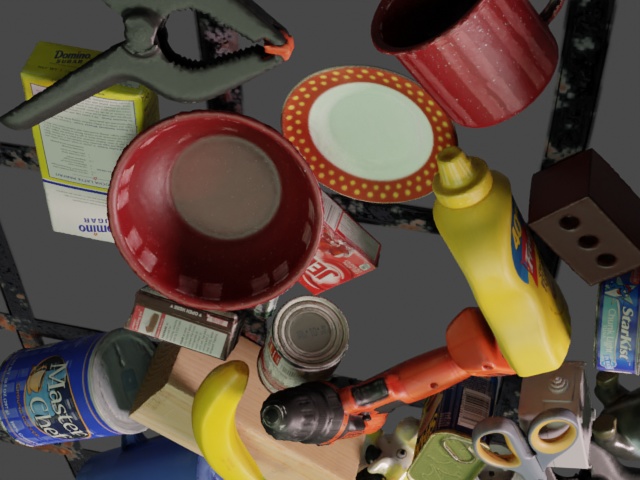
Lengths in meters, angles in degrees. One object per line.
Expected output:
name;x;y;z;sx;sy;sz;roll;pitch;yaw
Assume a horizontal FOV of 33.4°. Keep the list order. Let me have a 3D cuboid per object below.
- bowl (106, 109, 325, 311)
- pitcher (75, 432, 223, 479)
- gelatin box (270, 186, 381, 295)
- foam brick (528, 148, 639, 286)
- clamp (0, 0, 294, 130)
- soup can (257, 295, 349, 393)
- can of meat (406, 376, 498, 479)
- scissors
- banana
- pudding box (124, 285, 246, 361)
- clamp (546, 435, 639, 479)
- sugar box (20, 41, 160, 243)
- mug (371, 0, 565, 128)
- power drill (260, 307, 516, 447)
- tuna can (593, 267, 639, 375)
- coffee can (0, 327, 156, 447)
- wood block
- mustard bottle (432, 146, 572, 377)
bowl;-0.076;-0.029;0.804;0.162;0.055;0.162;2;115;3
pitcher;-0.162;0.259;1.154;0.243;0.149;0.144;-18;143;39
gelatin box;-0.006;0.001;0.867;0.073;0.030;0.089;-25;124;39
foam brick;0.192;-0.016;0.759;0.078;0.051;0.053;40;135;-24
clamp;-0.125;-0.134;0.725;0.210;0.036;0.165;14;116;-1
soup can;-0.016;0.096;0.930;0.068;0.068;0.102;19;154;-2
can of meat;0.122;0.169;0.968;0.057;0.084;0.102;18;140;-1
scissors;0.200;0.194;0.920;0.096;0.016;0.201;-27;136;22
banana;-0.079;0.164;0.934;0.070;0.037;0.198;-3;137;9
pudding box;-0.113;0.067;0.929;0.090;0.039;0.113;17;-178;0
clamp;0.255;0.240;1.004;0.171;0.039;0.120;29;96;-8
sugar box;-0.172;-0.069;0.838;0.093;0.048;0.176;12;142;5
mug;0.100;-0.130;0.647;0.117;0.093;0.081;-43;124;7
power drill;0.060;0.115;0.870;0.188;0.057;0.184;-26;165;22
tuna can;0.227;0.057;0.803;0.034;0.086;0.086;5;138;18
coffee can;-0.239;0.148;1.062;0.141;0.102;0.102;-13;131;32
wood block;-0.065;0.167;1.030;0.206;0.090;0.090;32;138;-16
mustard bottle;0.127;0.007;0.773;0.058;0.096;0.191;-16;130;22
